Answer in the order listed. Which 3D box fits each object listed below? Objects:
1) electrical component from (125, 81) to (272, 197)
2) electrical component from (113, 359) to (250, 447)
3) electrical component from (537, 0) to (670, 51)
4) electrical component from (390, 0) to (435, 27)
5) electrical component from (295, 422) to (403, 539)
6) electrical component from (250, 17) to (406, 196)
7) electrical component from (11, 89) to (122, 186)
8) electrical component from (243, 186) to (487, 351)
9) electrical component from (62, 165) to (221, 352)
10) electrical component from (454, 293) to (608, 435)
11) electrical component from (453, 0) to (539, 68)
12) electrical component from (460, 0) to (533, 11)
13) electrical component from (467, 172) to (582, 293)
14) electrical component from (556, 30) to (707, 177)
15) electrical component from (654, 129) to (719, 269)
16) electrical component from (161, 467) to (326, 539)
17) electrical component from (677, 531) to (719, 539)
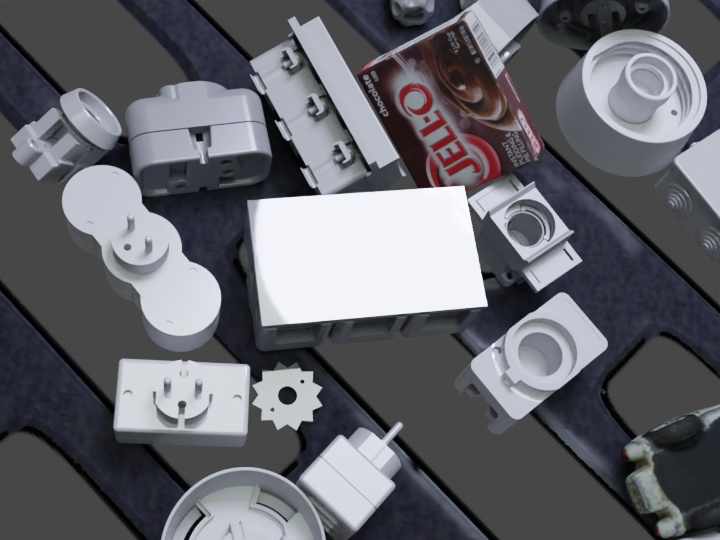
[{"bbox_3d":[-0.114,-0.093,0.756,0.095,0.053,0.059,-8,70,-12],"label":"electrical component"},{"bbox_3d":[-0.112,0.080,0.677,0.083,0.075,0.047,3,68,-8],"label":"electrical component"},{"bbox_3d":[0.187,-0.207,0.828,0.099,0.099,0.064,10,62,-6],"label":"electrical component"},{"bbox_3d":[0.039,-0.224,0.844,0.035,0.035,0.061,-1,67,-10],"label":"electrical component"},{"bbox_3d":[0.000,0.127,0.683,0.047,0.065,0.076,42,68,8],"label":"electrical component"},{"bbox_3d":[-0.025,-0.108,0.768,0.063,0.078,0.121,-29,75,2],"label":"electrical component"},{"bbox_3d":[-0.197,-0.090,0.734,0.055,0.066,0.048,-39,78,13],"label":"electrical component"},{"bbox_3d":[0.000,0.000,0.735,0.150,0.061,0.089,-5,70,-11],"label":"electrical component"},{"bbox_3d":[-0.144,-0.014,0.709,0.052,0.073,0.138,-36,79,-20],"label":"electrical component"},{"bbox_3d":[0.117,0.063,0.733,0.089,0.055,0.050,-35,78,-20],"label":"electrical component"},{"bbox_3d":[0.082,-0.172,0.799,0.064,0.099,0.099,44,68,2],"label":"electrical component"},{"bbox_3d":[0.113,-0.253,0.857,0.059,0.053,0.095,3,68,-9],"label":"electrical component"},{"bbox_3d":[0.112,-0.022,0.761,0.042,0.063,0.081,-31,77,-19],"label":"electrical component"},{"bbox_3d":[0.211,-0.133,0.823,0.108,0.060,0.108,3,68,-8],"label":"electrical component"},{"bbox_3d":[0.285,-0.059,0.813,0.100,0.048,0.099,-31,77,-19],"label":"electrical component"},{"bbox_3d":[-0.071,0.175,0.653,0.099,0.064,0.099,3,68,-8],"label":"electrical component"},{"bbox_3d":[0.200,0.200,0.700,0.081,0.043,0.043,-10,71,-13],"label":"electrical component"}]
